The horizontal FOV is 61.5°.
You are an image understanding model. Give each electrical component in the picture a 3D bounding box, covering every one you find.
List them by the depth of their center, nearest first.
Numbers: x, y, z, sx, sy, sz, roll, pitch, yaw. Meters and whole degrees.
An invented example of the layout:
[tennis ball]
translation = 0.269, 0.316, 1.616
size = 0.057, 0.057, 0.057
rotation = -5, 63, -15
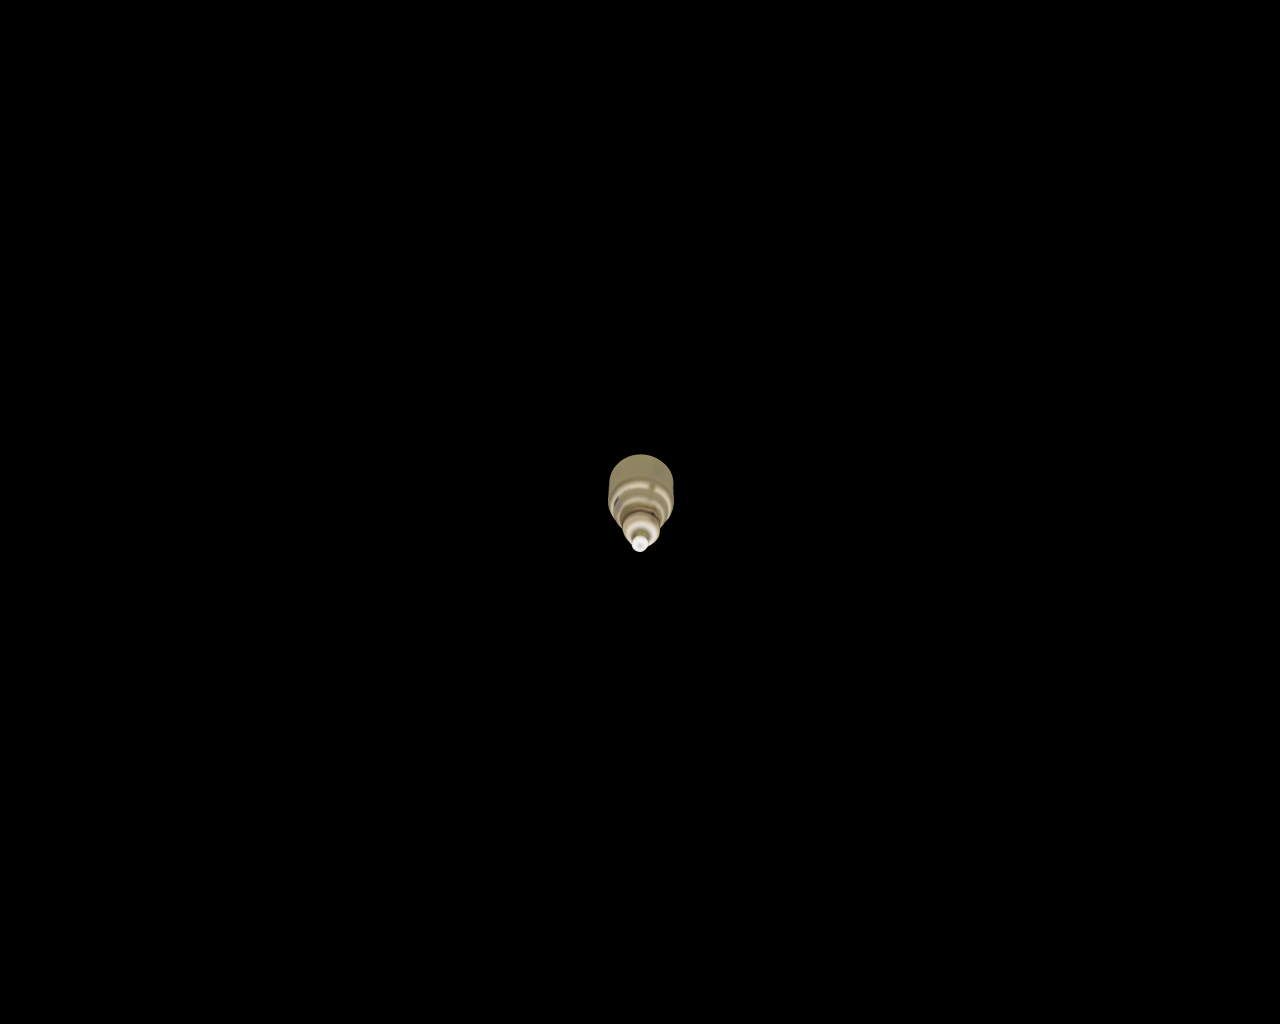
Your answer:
[electrical component]
translation = 0.001, -0.003, 0.650
size = 0.040, 0.040, 0.078
rotation = 0, 35, 0
